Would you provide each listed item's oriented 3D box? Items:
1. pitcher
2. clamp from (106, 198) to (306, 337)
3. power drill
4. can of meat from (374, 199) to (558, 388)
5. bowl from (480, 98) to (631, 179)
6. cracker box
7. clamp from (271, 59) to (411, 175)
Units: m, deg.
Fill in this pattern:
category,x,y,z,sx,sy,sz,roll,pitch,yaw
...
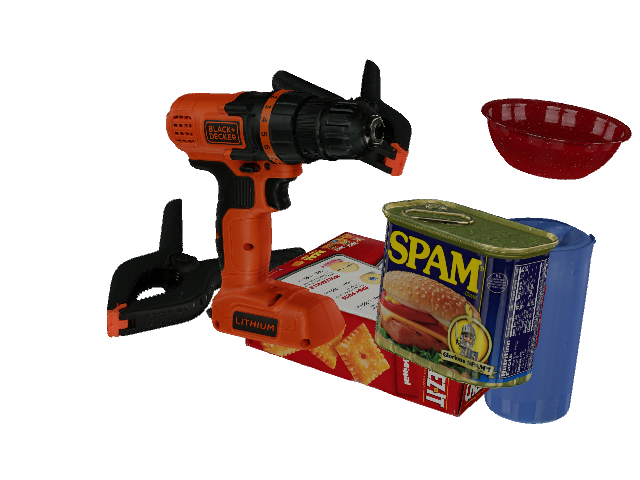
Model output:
category,x,y,z,sx,sy,sz,roll,pitch,yaw
pitcher,0.255,0.101,1.327,0.149,0.243,0.144,6,19,17
clamp,-0.136,0.026,1.008,0.165,0.036,0.209,25,37,29
power drill,-0.028,-0.018,0.782,0.185,0.188,0.057,8,21,38
can of meat,0.079,0.029,0.611,0.057,0.084,0.102,-9,21,-41
bowl,0.251,-0.107,1.160,0.162,0.055,0.162,6,23,-3
cracker box,0.066,0.067,0.939,0.214,0.072,0.163,16,25,31
clamp,0.027,-0.124,1.043,0.120,0.039,0.171,-10,42,-16
